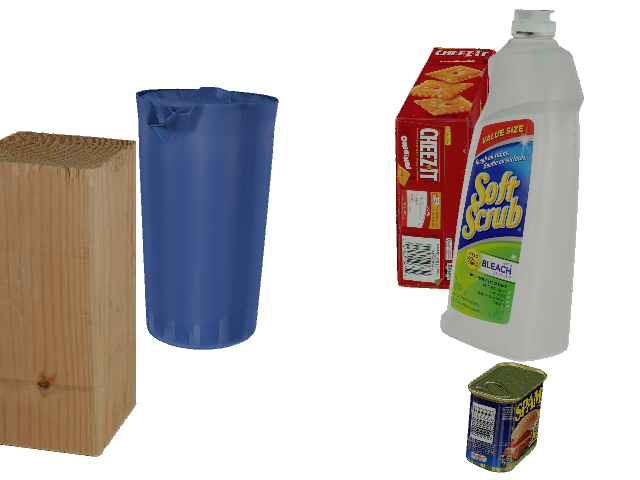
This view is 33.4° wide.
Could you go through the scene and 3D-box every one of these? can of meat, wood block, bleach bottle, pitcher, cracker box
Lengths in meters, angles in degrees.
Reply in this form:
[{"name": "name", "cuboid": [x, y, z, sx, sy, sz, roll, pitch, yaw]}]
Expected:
[{"name": "can of meat", "cuboid": [0.194, 0.185, 1.121, 0.058, 0.084, 0.101, 12, 18, 32]}, {"name": "wood block", "cuboid": [-0.185, 0.035, 0.751, 0.091, 0.206, 0.090, 6, 18, 7]}, {"name": "bleach bottle", "cuboid": [0.145, -0.043, 0.793, 0.067, 0.251, 0.103, -8, 16, -34]}, {"name": "pitcher", "cuboid": [-0.106, -0.027, 1.034, 0.149, 0.243, 0.145, -2, 14, -18]}, {"name": "cracker box", "cuboid": [0.123, -0.074, 1.005, 0.072, 0.164, 0.213, 4, 27, 15]}]
